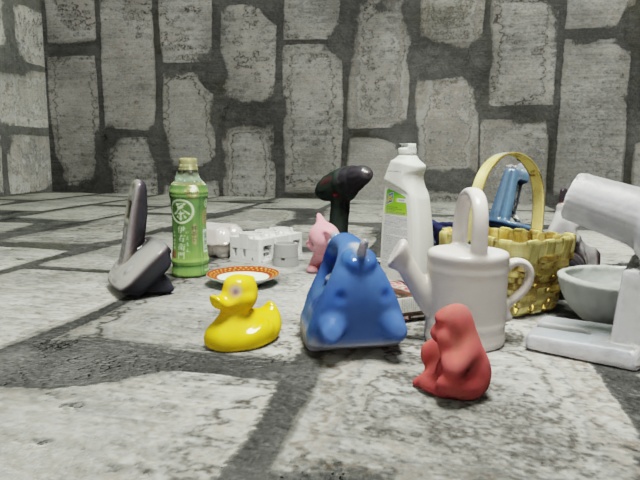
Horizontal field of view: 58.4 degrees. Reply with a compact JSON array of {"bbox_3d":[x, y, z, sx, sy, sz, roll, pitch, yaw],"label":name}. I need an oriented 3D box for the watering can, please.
[{"bbox_3d":[0.175,0.032,0.709,0.173,0.194,0.100,-3,9,-22],"label":"watering can"}]

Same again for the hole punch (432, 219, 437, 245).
[{"bbox_3d":[0.256,0.001,1.262,0.109,0.091,0.100,-8,12,-44],"label":"hole punch"}]

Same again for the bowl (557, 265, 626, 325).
[{"bbox_3d":[0.409,0.084,0.781,0.167,0.075,0.167,1,9,0],"label":"bowl"}]

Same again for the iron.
[{"bbox_3d":[0.029,0.052,0.744,0.119,0.141,0.258,-1,9,-11],"label":"iron"}]

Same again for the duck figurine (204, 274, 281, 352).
[{"bbox_3d":[-0.094,0.084,0.707,0.105,0.086,0.077,-8,12,-44],"label":"duck figurine"}]

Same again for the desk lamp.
[{"bbox_3d":[0.354,0.033,0.655,0.202,0.213,0.118,6,10,32],"label":"desk lamp"}]

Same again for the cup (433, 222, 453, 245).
[{"bbox_3d":[0.268,0.012,1.179,0.092,0.095,0.117,-5,11,-34],"label":"cup"}]

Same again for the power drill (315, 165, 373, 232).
[{"bbox_3d":[0.055,-0.067,1.302,0.076,0.208,0.229,-3,10,-25],"label":"power drill"}]

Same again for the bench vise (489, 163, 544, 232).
[{"bbox_3d":[0.356,-0.037,1.095,0.121,0.220,0.208,8,11,38],"label":"bench vise"}]

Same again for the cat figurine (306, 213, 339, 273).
[{"bbox_3d":[0.010,0.004,1.134,0.067,0.118,0.128,2,9,10],"label":"cat figurine"}]

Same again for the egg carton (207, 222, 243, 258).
[{"bbox_3d":[-0.251,-0.002,1.313,0.150,0.069,0.107,4,9,22],"label":"egg carton"}]

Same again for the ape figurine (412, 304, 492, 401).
[{"bbox_3d":[0.129,0.106,0.556,0.076,0.092,0.078,3,9,12],"label":"ape figurine"}]

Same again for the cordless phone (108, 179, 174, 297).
[{"bbox_3d":[-0.301,-0.006,0.953,0.094,0.185,0.147,-5,10,-32],"label":"cordless phone"}]

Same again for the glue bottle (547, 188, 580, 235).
[{"bbox_3d":[0.458,-0.011,1.086,0.078,0.173,0.037,3,9,12],"label":"glue bottle"}]

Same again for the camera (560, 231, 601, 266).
[{"bbox_3d":[0.405,0.039,0.992,0.142,0.101,0.137,5,10,26],"label":"camera"}]
